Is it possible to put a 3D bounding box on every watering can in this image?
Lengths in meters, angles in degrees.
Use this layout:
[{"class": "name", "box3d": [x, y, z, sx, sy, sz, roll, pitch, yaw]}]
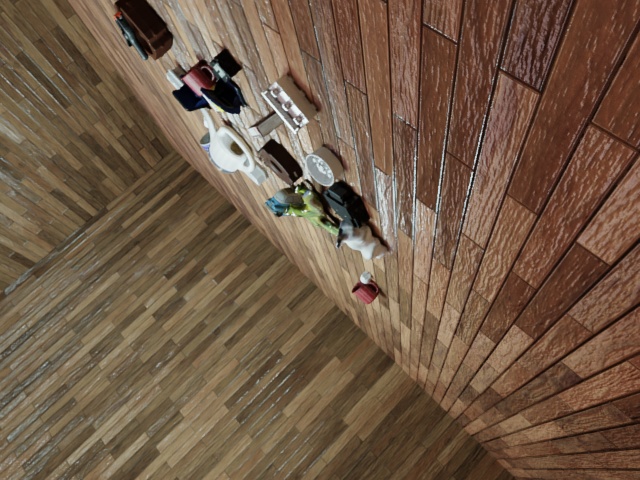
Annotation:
[{"class": "watering can", "box3d": [-0.393, -0.398, 2.071, 0.347, 0.106, 0.221, 48, 148, -4]}]

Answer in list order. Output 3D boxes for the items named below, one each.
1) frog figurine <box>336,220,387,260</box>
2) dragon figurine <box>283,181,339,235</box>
[{"class": "frog figurine", "box3d": [0.133, -0.005, 1.592, 0.159, 0.125, 0.135, 10, 156, 1]}, {"class": "dragon figurine", "box3d": [0.005, -0.091, 1.801, 0.241, 0.123, 0.410, 31, 175, -13]}]
